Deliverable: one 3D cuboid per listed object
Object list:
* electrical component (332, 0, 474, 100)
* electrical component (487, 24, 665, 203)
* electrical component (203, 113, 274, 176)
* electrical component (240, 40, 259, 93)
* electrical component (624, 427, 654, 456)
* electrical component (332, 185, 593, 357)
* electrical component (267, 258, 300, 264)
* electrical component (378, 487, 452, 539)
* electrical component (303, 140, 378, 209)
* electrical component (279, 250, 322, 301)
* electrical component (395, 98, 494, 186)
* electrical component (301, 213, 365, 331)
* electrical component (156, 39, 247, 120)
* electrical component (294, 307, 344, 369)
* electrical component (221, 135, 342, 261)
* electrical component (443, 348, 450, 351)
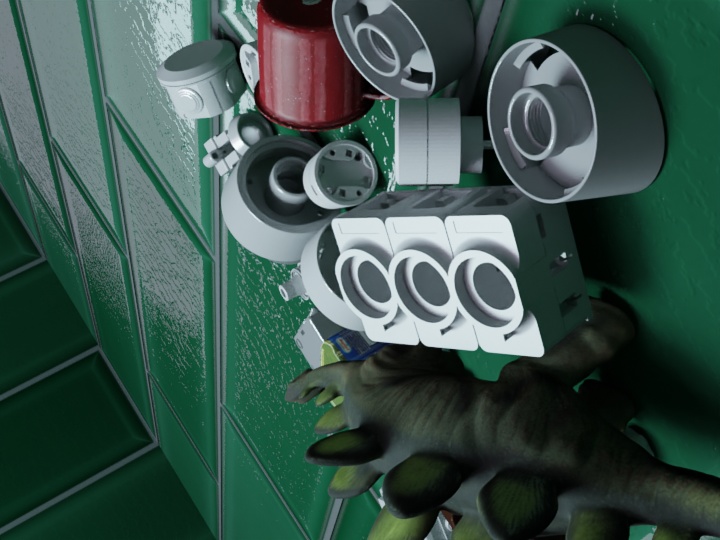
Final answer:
[{"bbox_3d":[0.031,-0.161,0.703,0.099,0.064,0.099,38,156,21],"label":"electrical component"},{"bbox_3d":[0.118,-0.085,0.594,0.099,0.064,0.099,35,133,49],"label":"electrical component"},{"bbox_3d":[-0.117,-0.126,1.068,0.055,0.066,0.048,-29,90,50],"label":"electrical component"},{"bbox_3d":[-0.067,-0.172,0.905,0.055,0.047,0.055,48,155,31],"label":"electrical component"},{"bbox_3d":[0.167,0.134,0.726,0.035,0.061,0.035,48,155,31],"label":"electrical component"},{"bbox_3d":[0.059,0.000,0.679,0.150,0.062,0.089,2,115,47],"label":"electrical component"},{"bbox_3d":[-0.073,-0.047,1.037,0.080,0.080,0.051,66,164,-12],"label":"electrical component"},{"bbox_3d":[0.069,0.251,1.103,0.096,0.061,0.061,16,130,62],"label":"electrical component"},{"bbox_3d":[-0.018,-0.078,0.903,0.055,0.055,0.047,64,163,-5],"label":"electrical component"},{"bbox_3d":[-0.051,0.009,1.076,0.048,0.062,0.048,50,157,31],"label":"electrical component"},{"bbox_3d":[0.060,-0.081,0.694,0.138,0.074,0.052,-52,-38,-86],"label":"electrical component"},{"bbox_3d":[0.000,0.000,0.904,0.099,0.099,0.064,58,153,9],"label":"electrical component"},{"bbox_3d":[-0.153,-0.186,1.046,0.080,0.080,0.051,35,153,50],"label":"electrical component"},{"bbox_3d":[-0.022,0.085,1.123,0.099,0.048,0.099,58,158,9],"label":"electrical component"},{"bbox_3d":[-0.064,-0.069,0.954,0.108,0.108,0.060,57,152,12],"label":"electrical component"},{"bbox_3d":[0.073,0.107,0.935,0.079,0.044,0.077,25,139,57],"label":"electrical component"}]
